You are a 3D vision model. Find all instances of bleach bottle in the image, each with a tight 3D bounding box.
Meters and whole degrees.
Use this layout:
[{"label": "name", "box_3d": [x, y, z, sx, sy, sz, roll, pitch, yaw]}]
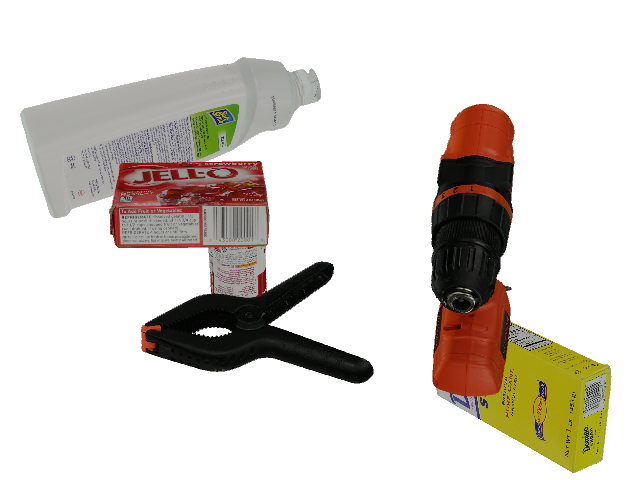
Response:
[{"label": "bleach bottle", "box_3d": [-0.122, -0.098, 0.919, 0.250, 0.068, 0.102, -16, -31, -12]}]

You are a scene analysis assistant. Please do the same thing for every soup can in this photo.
[{"label": "soup can", "box_3d": [-0.098, 0.032, 1.263, 0.068, 0.102, 0.068, 0, 25, 0]}]

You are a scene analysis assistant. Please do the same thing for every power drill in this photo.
[{"label": "power drill", "box_3d": [0.108, 0.025, 0.755, 0.057, 0.188, 0.184, 6, 45, 11]}]

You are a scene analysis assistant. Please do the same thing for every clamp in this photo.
[{"label": "clamp", "box_3d": [-0.060, 0.088, 0.999, 0.209, 0.036, 0.165, -9, 37, -18]}]

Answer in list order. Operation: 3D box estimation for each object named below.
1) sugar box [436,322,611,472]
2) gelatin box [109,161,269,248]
[{"label": "sugar box", "box_3d": [0.178, 0.128, 0.967, 0.048, 0.093, 0.176, -14, 23, -37]}, {"label": "gelatin box", "box_3d": [-0.076, -0.023, 0.628, 0.089, 0.030, 0.073, -1, 23, -6]}]
